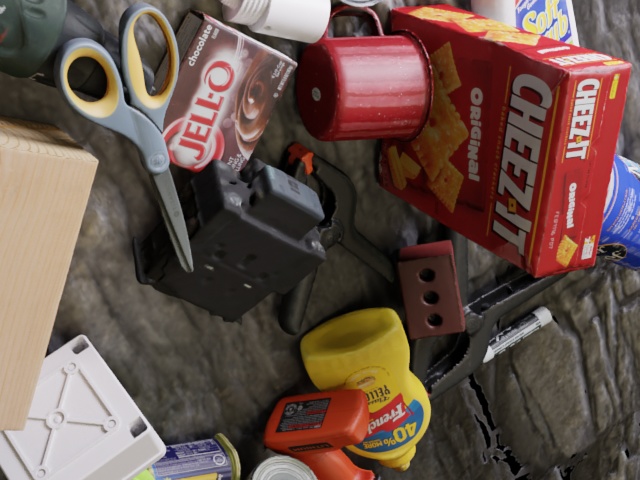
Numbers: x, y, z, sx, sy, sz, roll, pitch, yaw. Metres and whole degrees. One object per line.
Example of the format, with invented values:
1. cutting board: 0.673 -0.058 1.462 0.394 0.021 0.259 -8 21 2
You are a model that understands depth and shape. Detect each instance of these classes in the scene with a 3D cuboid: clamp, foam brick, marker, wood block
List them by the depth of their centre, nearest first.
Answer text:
1. wood block: -0.237 0.022 0.748 0.090 0.090 0.206 8 107 -36
2. clamp: -0.006 0.001 0.923 0.120 0.039 0.171 -38 124 -19
3. foam brick: 0.102 0.046 0.983 0.053 0.051 0.078 -10 105 9
4. clamp: 0.135 0.066 1.046 0.164 0.036 0.210 33 97 -30
5. marker: 0.191 0.106 1.114 0.121 0.020 0.020 -30 125 -18

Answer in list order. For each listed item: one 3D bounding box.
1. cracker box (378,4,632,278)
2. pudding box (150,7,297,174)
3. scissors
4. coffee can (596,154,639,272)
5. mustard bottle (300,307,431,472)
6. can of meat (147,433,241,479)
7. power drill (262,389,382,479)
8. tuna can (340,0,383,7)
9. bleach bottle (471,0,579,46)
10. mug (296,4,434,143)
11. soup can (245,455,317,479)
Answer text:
1. cracker box: 0.135 -0.087 0.857 0.072 0.214 0.164 -11 118 -30
2. pudding box: -0.083 -0.107 0.817 0.089 0.039 0.113 20 101 -38
3. scissors: -0.132 -0.060 0.736 0.096 0.016 0.202 -12 116 -30
4. coffee can: 0.283 -0.033 1.053 0.140 0.103 0.103 17 102 -38
5. mustard bottle: 0.053 0.154 1.018 0.096 0.058 0.191 -20 126 2
6. can of meat: -0.123 0.229 0.944 0.083 0.058 0.102 -3 113 -30
7. power drill: 0.046 0.219 0.992 0.187 0.185 0.057 58 34 -31
8. tuna can: 0.029 -0.229 0.835 0.086 0.034 0.086 -14 120 -27
9. bleach bottle: 0.170 -0.197 0.927 0.102 0.068 0.251 -30 123 -18
10. mug: 0.031 -0.133 0.857 0.081 0.093 0.117 -7 85 -25
11. soup can: -0.047 0.246 0.967 0.068 0.068 0.102 -10 150 -30
